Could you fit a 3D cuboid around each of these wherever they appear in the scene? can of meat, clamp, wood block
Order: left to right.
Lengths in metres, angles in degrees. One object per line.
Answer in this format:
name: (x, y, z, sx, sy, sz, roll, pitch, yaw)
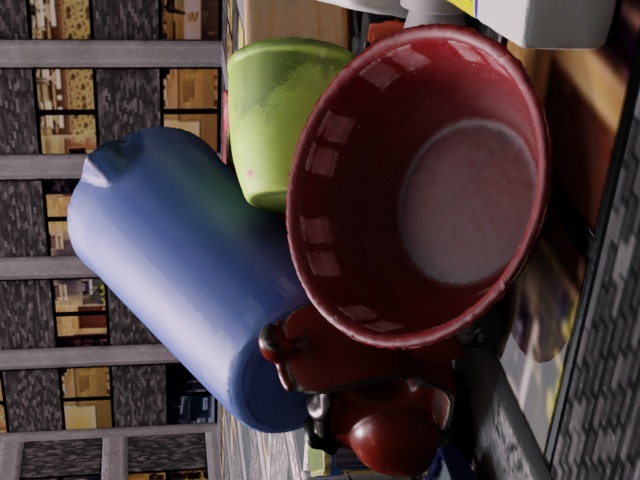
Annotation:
wood block: (-0.017, -0.191, 0.945, 0.091, 0.090, 0.206, 74, -167, -67)
can of meat: (0.036, 0.140, 0.758, 0.102, 0.084, 0.057, 118, 149, -74)
clamp: (0.043, -0.120, 0.789, 0.210, 0.036, 0.164, 92, 174, -70)

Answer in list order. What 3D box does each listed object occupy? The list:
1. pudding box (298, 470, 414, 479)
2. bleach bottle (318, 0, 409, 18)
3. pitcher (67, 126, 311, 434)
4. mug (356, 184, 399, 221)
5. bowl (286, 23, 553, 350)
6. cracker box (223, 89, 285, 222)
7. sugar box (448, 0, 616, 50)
pudding box: (0.033, 0.202, 0.771, 0.113, 0.090, 0.039, -127, 38, -76)
bleach bottle: (0.045, -0.269, 0.654, 0.103, 0.068, 0.251, 34, 118, 56)
pitcher: (-0.067, 0.031, 0.756, 0.243, 0.149, 0.145, 41, 127, 45)
mug: (0.051, -0.013, 0.645, 0.117, 0.081, 0.093, 112, 155, -69)
bowl: (0.058, -0.023, 0.538, 0.162, 0.055, 0.162, -11, 74, 40)
cracker box: (-0.005, 0.001, 0.828, 0.214, 0.072, 0.164, 56, 154, 34)
sugar box: (0.089, -0.153, 0.501, 0.176, 0.048, 0.093, -118, 28, -63)
